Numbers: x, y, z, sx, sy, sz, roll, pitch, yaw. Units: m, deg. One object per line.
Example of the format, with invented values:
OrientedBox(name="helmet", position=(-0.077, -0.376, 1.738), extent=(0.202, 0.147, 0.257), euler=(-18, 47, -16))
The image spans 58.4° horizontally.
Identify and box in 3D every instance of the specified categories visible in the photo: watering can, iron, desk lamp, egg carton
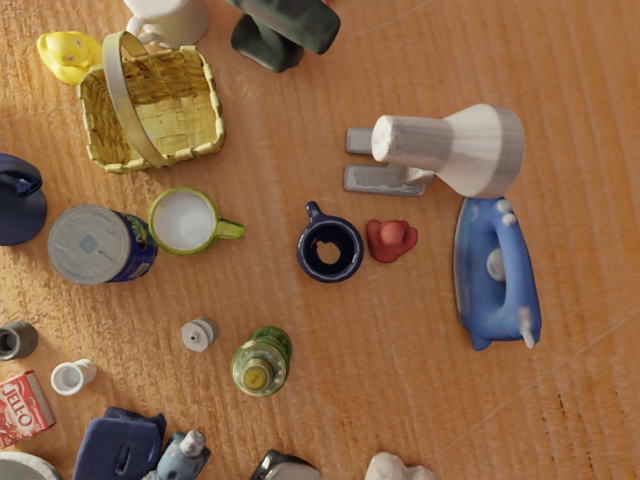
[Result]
OrientedBox(name="watering can", position=(-0.215, -0.349, 0.772), extent=(0.101, 0.194, 0.173), euler=(6, 88, -1))
OrientedBox(name="iron", position=(0.254, 0.027, 0.798), extent=(0.118, 0.141, 0.258), euler=(-8, 88, -2))
OrientedBox(name="desk lamp", position=(0.139, -0.113, 0.764), extent=(0.203, 0.213, 0.118), euler=(3, 88, -1))
OrientedBox(name="egg carton", position=(0.100, 0.384, 0.817), extent=(0.107, 0.069, 0.150), euler=(22, 87, -1))

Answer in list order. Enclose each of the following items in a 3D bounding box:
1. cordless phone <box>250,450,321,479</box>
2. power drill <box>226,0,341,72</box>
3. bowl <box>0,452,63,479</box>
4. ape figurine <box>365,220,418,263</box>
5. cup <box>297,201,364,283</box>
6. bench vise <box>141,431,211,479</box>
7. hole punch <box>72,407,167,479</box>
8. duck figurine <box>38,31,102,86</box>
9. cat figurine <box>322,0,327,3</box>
OrientedBox(name="cordless phone", position=(-0.064, 0.371, 0.755), extent=(0.094, 0.185, 0.148), euler=(29, 87, 0))
OrientedBox(name="power drill", position=(-0.083, -0.309, 0.767), extent=(0.229, 0.208, 0.076), euler=(28, 87, 0))
OrientedBox(name="bowl", position=(-0.422, 0.372, 0.800), extent=(0.167, 0.074, 0.167), euler=(0, 88, -1))
OrientedBox(name="ape figurine", position=(0.101, -0.004, 0.820), extent=(0.078, 0.092, 0.076), euler=(32, 87, 0))
OrientedBox(name="cup", position=(0.007, 0.003, 0.815), extent=(0.091, 0.095, 0.118), euler=(-24, 89, -2))
OrientedBox(name="bench vise", position=(-0.227, 0.346, 0.734), extent=(0.121, 0.219, 0.207), euler=(13, 88, -1))
OrientedBox(name="hole punch", position=(-0.277, 0.296, 0.799), extent=(0.101, 0.091, 0.109), euler=(15, 88, -1))
OrientedBox(name="duck figurine", position=(-0.360, -0.270, 0.820), extent=(0.104, 0.086, 0.077), euler=(24, 87, 0))
OrientedBox(name="cat figurine", position=(0.006, -0.383, 0.818), extent=(0.067, 0.117, 0.128), euler=(29, 87, 0))
